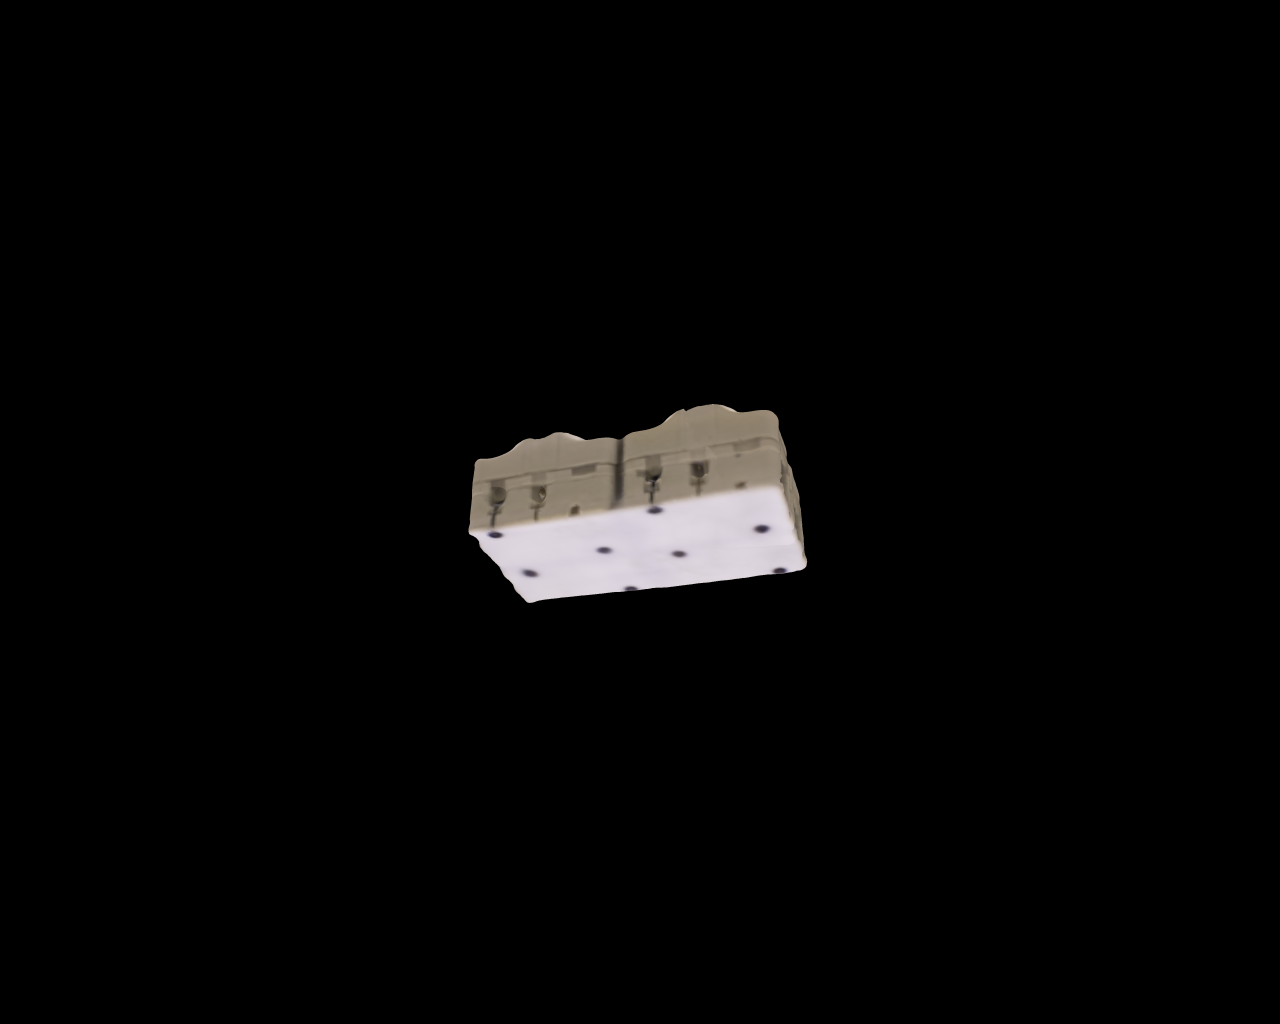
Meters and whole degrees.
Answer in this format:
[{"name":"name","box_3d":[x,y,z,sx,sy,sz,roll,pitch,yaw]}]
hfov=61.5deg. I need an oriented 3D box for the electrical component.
[{"name":"electrical component","box_3d":[0.001,-0.003,0.650,0.186,0.060,0.105,-8,-32,14]}]
